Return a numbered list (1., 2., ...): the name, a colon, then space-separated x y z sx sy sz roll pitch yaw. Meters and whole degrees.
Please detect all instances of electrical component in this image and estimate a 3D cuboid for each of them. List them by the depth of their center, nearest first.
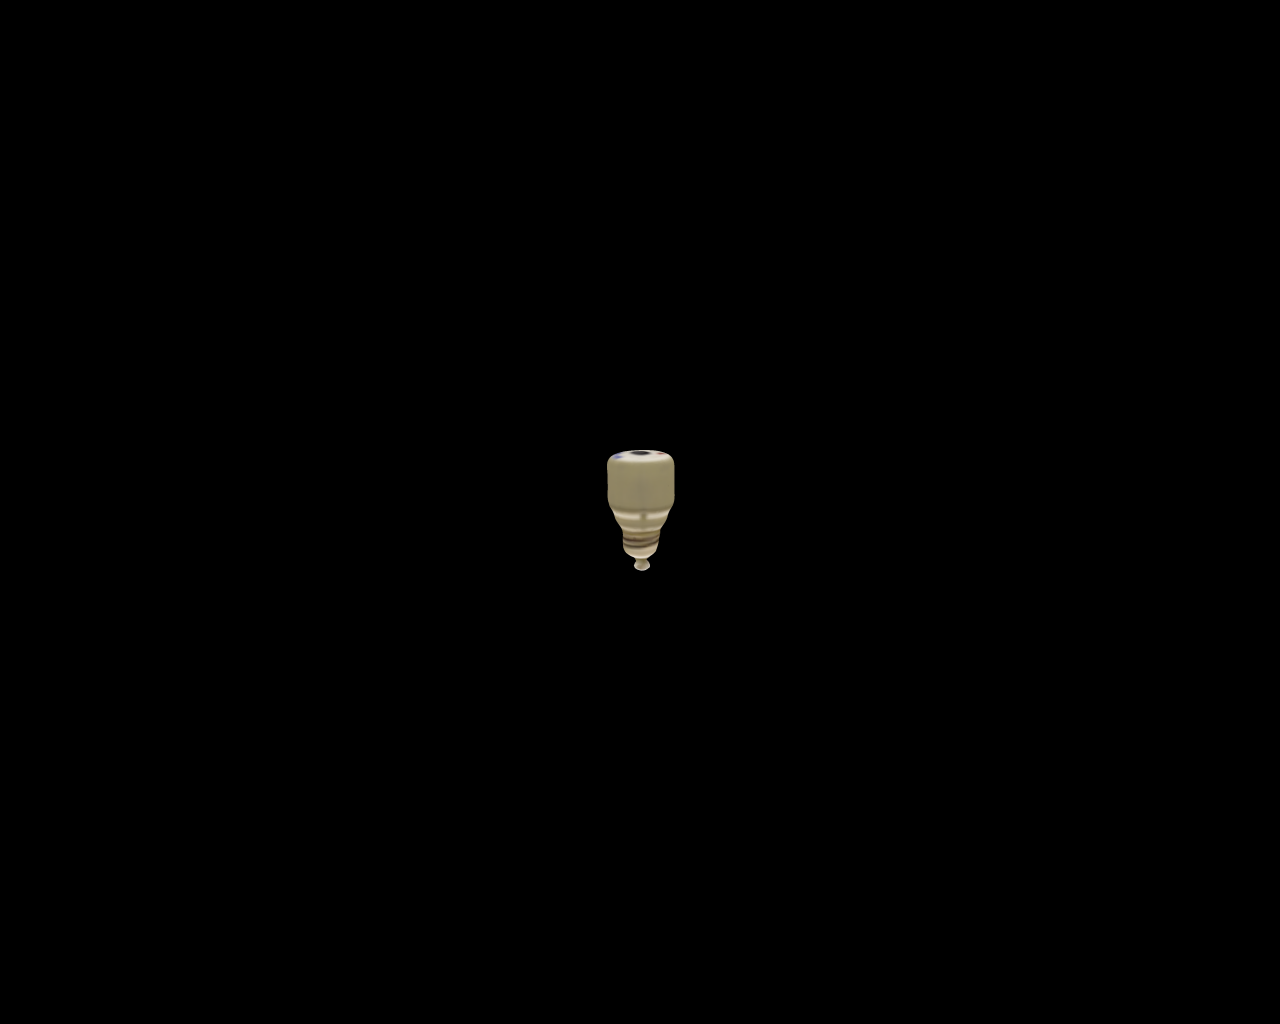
1. electrical component: 0.001 -0.003 0.650 0.040 0.078 0.040 0 14 0
